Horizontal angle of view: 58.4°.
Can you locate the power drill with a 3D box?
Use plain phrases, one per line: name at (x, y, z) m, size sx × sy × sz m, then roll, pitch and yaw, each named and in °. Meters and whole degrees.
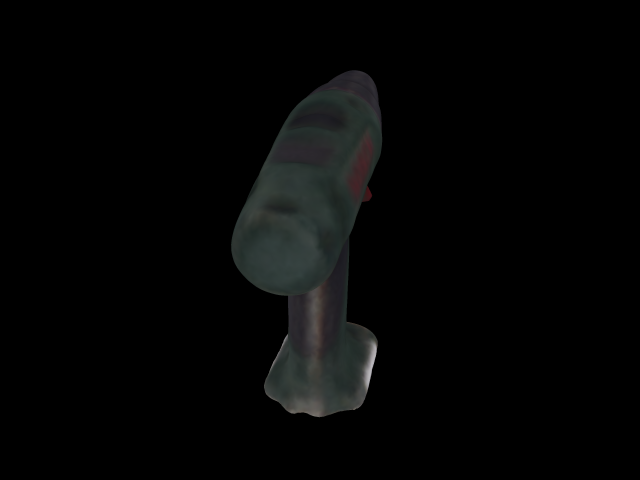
power drill at (0.004, 0.001, 0.400) m, size 0.075 × 0.208 × 0.230 m, roll 5°, pitch 25°, yaw 11°
